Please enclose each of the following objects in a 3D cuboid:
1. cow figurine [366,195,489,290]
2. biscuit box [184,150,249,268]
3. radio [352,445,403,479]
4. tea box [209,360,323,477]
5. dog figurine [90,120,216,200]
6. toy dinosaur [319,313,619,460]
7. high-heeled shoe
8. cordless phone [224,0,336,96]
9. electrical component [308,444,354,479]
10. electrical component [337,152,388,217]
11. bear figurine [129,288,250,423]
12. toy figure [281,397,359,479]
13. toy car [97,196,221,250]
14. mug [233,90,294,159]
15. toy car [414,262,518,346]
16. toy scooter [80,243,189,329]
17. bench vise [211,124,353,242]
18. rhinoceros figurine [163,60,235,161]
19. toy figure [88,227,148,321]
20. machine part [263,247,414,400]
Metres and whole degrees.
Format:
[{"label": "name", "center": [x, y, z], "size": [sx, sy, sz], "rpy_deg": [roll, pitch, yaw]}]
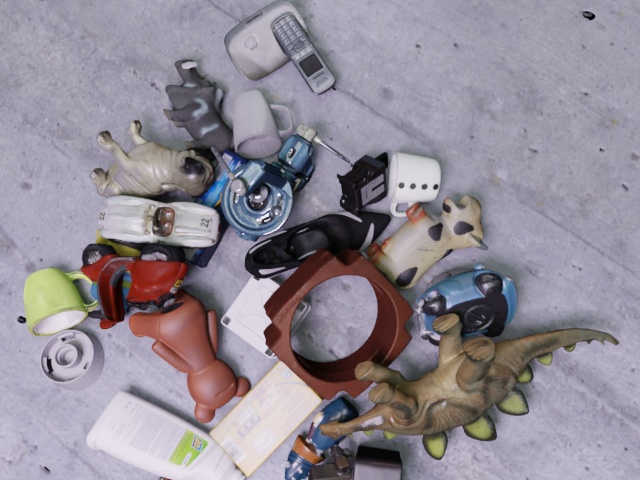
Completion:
[{"label": "cow figurine", "center": [0.184, 0.002, 0.878], "size": [0.195, 0.085, 0.127], "rpy_deg": [-44, 102, 7]}, {"label": "biscuit box", "center": [-0.183, -0.054, 0.938], "size": [0.059, 0.062, 0.202], "rpy_deg": [28, 84, 10]}, {"label": "radio", "center": [0.077, 0.432, 0.802], "size": [0.073, 0.131, 0.229], "rpy_deg": [7, 82, 7]}, {"label": "tea box", "center": [-0.083, 0.281, 0.872], "size": [0.169, 0.068, 0.098], "rpy_deg": [-43, 81, -4]}, {"label": "dog figurine", "center": [-0.276, -0.095, 0.916], "size": [0.191, 0.172, 0.121], "rpy_deg": [29, 45, 12]}, {"label": "toy dinosaur", "center": [0.221, 0.209, 0.802], "size": [0.472, 0.105, 0.198], "rpy_deg": [-24, 122, 5]}, {"label": "high-heeled shoe", "center": [-0.002, -0.003, 0.871], "size": [0.249, 0.145, 0.086], "rpy_deg": [-24, 81, 3]}, {"label": "cordless phone", "center": [-0.069, -0.317, 0.962], "size": [0.146, 0.088, 0.184], "rpy_deg": [-34, 84, -1]}, {"label": "electrical component", "center": [0.018, 0.366, 0.839], "size": [0.078, 0.102, 0.045], "rpy_deg": [-5, 38, -9]}, {"label": "electrical component", "center": [0.085, -0.101, 0.909], "size": [0.119, 0.074, 0.048], "rpy_deg": [-33, 48, -27]}, {"label": "bear figurine", "center": [-0.209, 0.190, 0.890], "size": [0.120, 0.132, 0.195], "rpy_deg": [-35, 112, -34]}, {"label": "toy figure", "center": [-0.002, 0.323, 0.864], "size": [0.064, 0.057, 0.154], "rpy_deg": [43, 90, 10]}, {"label": "toy car", "center": [-0.263, -0.028, 0.876], "size": [0.202, 0.056, 0.073], "rpy_deg": [6, 81, 1]}, {"label": "mug", "center": [-0.105, -0.212, 0.948], "size": [0.110, 0.080, 0.107], "rpy_deg": [-16, 72, 9]}, {"label": "toy car", "center": [0.223, 0.097, 0.857], "size": [0.162, 0.103, 0.109], "rpy_deg": [-16, 118, 0]}, {"label": "toy scooter", "center": [-0.294, 0.074, 0.843], "size": [0.184, 0.075, 0.135], "rpy_deg": [0, 81, 13]}, {"label": "bench vise", "center": [-0.079, -0.094, 0.851], "size": [0.223, 0.240, 0.129], "rpy_deg": [-45, 83, 8]}, {"label": "rhinoceros figurine", "center": [-0.219, -0.235, 0.965], "size": [0.112, 0.073, 0.190], "rpy_deg": [-27, 80, 2]}, {"label": "toy figure", "center": [-0.343, 0.051, 0.929], "size": [0.089, 0.082, 0.180], "rpy_deg": [6, 75, -10]}, {"label": "machine part", "center": [0.027, 0.128, 0.841], "size": [0.201, 0.087, 0.201], "rpy_deg": [-45, 108, -3]}]
